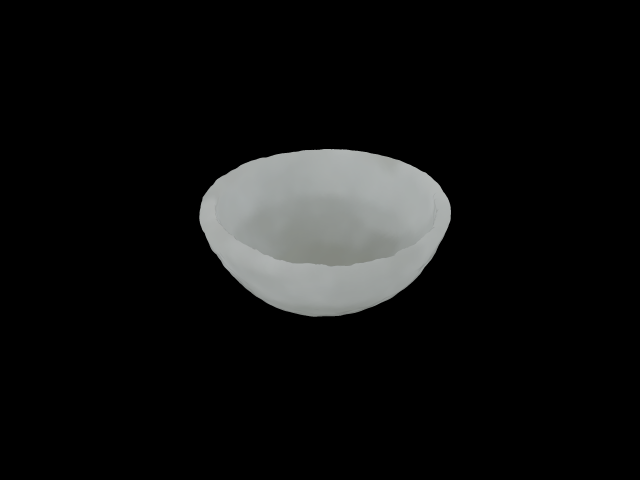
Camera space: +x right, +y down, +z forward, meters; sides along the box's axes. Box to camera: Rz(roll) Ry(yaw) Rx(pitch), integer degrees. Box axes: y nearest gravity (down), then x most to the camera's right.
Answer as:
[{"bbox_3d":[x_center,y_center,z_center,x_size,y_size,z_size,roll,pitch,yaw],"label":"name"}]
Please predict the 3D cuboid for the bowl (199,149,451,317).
[{"bbox_3d":[0.004,0.001,0.400,0.167,0.075,0.167,0,33,0],"label":"bowl"}]
